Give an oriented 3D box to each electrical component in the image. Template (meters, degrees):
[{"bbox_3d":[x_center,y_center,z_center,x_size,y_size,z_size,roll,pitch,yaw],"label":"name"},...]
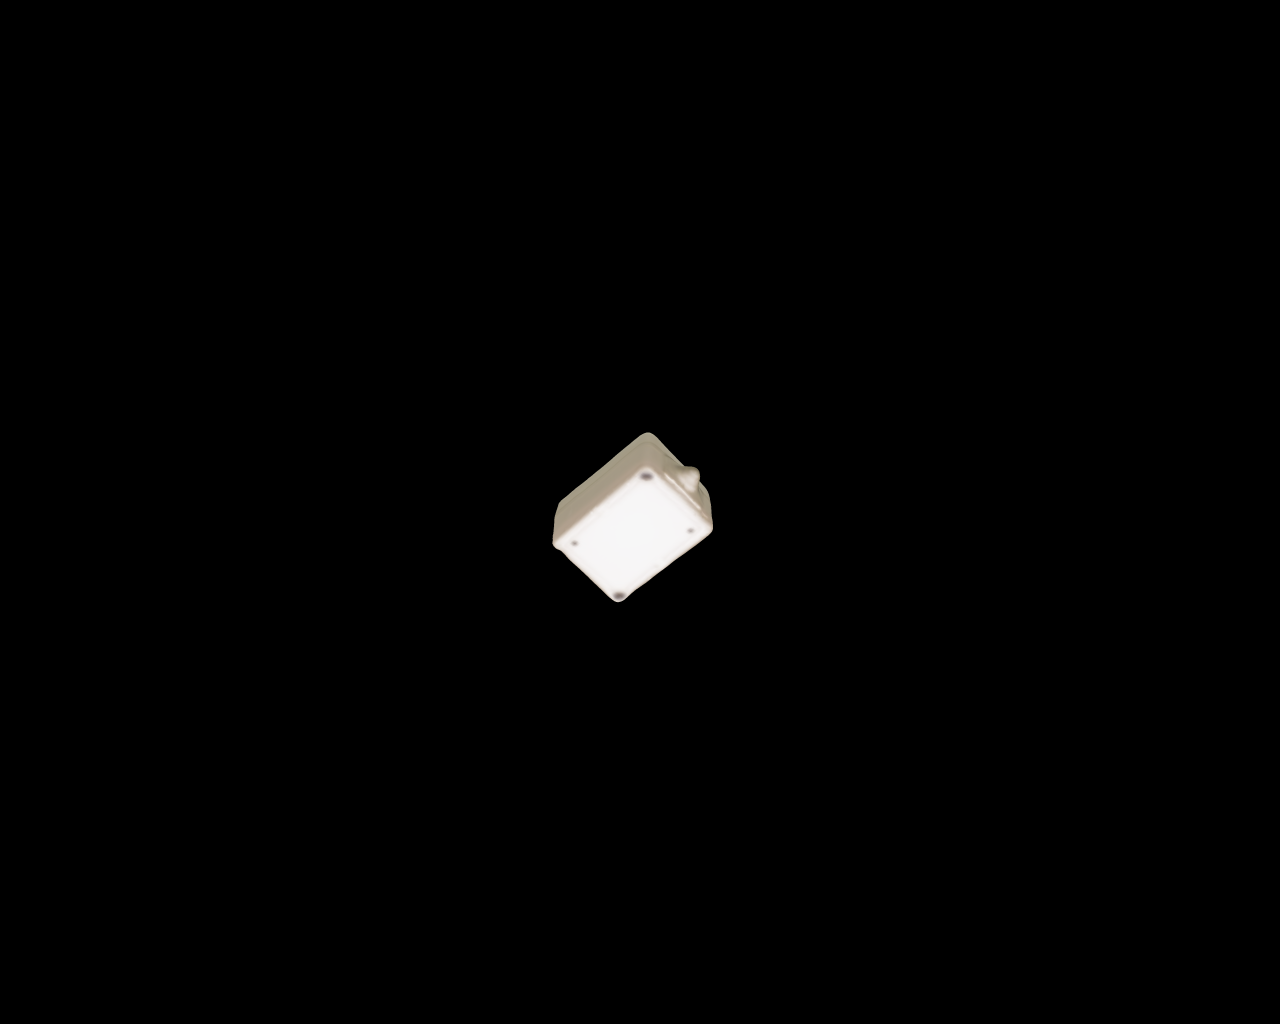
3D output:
[{"bbox_3d":[0.001,-0.003,0.650,0.096,0.061,0.061,-38,22,18],"label":"electrical component"}]
